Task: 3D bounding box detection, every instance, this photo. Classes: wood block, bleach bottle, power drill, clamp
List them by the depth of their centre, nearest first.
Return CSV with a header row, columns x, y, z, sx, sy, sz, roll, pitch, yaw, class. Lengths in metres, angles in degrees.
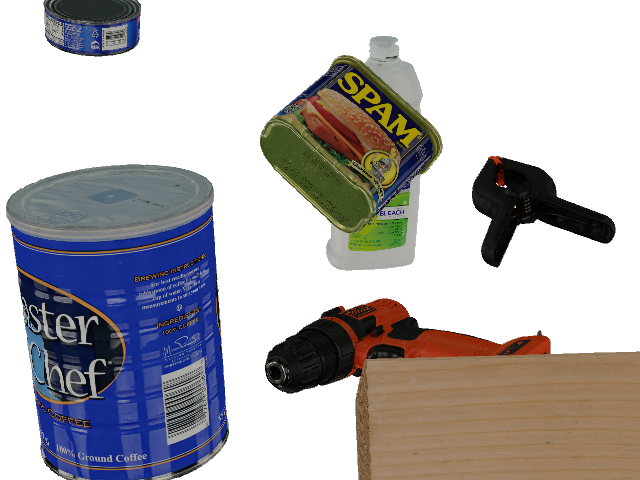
x,y,z,sx,sy,sz,roll,pitch,yaw,class
0.124,0.112,0.547,0.206,0.091,0.090,-1,-22,-2,wood block
0.072,0.095,0.841,0.188,0.057,0.184,12,17,31,power drill
0.199,-0.033,0.997,0.120,0.039,0.171,-3,33,0,clamp
0.058,-0.094,1.154,0.102,0.251,0.068,-3,25,-7,bleach bottle

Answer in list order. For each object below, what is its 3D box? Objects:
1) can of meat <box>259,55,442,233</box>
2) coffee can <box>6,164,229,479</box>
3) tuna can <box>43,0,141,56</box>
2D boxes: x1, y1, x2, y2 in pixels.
x,y,z,sx,sy,sz,roll,pitch,yaw,class
0.020,-0.066,0.745,0.083,0.102,0.058,-44,-6,-33,can of meat
-0.102,0.041,0.558,0.103,0.140,0.103,-2,20,0,coffee can
-0.205,-0.197,0.960,0.086,0.034,0.086,5,32,-4,tuna can
